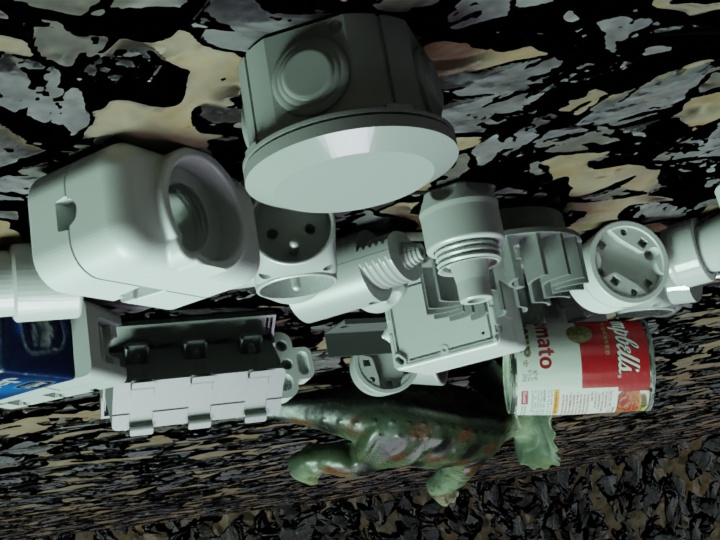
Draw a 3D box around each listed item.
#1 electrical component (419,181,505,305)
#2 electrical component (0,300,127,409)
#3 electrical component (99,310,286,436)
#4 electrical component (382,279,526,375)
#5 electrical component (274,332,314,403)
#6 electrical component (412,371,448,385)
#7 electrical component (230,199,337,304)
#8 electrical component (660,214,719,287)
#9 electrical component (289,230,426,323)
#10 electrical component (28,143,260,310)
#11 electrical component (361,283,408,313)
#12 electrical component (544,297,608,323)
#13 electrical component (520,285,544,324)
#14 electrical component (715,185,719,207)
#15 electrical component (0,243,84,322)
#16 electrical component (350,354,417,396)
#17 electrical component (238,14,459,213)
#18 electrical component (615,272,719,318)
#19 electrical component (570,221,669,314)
[{"bbox_3d":[0.056,-0.013,0.575,0.043,0.062,0.043,-9,165,-2],"label":"electrical component"},{"bbox_3d":[-0.202,0.053,0.678,0.089,0.050,0.056,-13,164,12],"label":"electrical component"},{"bbox_3d":[-0.118,0.074,0.757,0.121,0.063,0.078,-4,123,-21],"label":"electrical component"},{"bbox_3d":[0.062,0.036,0.756,0.096,0.061,0.061,-18,163,27],"label":"electrical component"},{"bbox_3d":[-0.083,0.084,0.850,0.078,0.058,0.057,-3,160,-23],"label":"electrical component"},{"bbox_3d":[0.042,0.086,0.966,0.065,0.044,0.044,-10,165,20],"label":"electrical component"},{"bbox_3d":[-0.053,-0.010,0.554,0.079,0.044,0.077,-8,165,-6],"label":"electrical component"},{"bbox_3d":[0.232,-0.015,0.708,0.055,0.045,0.045,-18,162,32],"label":"electrical component"},{"bbox_3d":[0.000,0.000,0.624,0.081,0.043,0.043,-17,163,25],"label":"electrical component"},{"bbox_3d":[-0.091,-0.019,0.481,0.059,0.053,0.095,-18,163,29],"label":"electrical component"},{"bbox_3d":[0.010,0.011,0.688,0.035,0.035,0.061,-7,167,-10],"label":"electrical component"},{"bbox_3d":[0.162,0.040,0.867,0.055,0.048,0.066,-11,167,-24],"label":"electrical component"},{"bbox_3d":[0.107,0.031,0.818,0.061,0.035,0.035,-5,164,-6],"label":"electrical component"},{"bbox_3d":[0.248,-0.033,0.650,0.055,0.047,0.055,-9,165,-2],"label":"electrical component"},{"bbox_3d":[-0.175,0.007,0.546,0.078,0.040,0.040,-3,163,-21],"label":"electrical component"},{"bbox_3d":[0.019,0.079,0.901,0.055,0.055,0.047,-7,168,-10],"label":"electrical component"},{"bbox_3d":[-0.006,-0.056,0.405,0.080,0.051,0.080,-9,165,-2],"label":"electrical component"},{"bbox_3d":[0.221,0.008,0.775,0.079,0.044,0.077,-9,167,34],"label":"electrical component"},{"bbox_3d":[0.168,0.000,0.710,0.055,0.055,0.047,-6,168,-14],"label":"electrical component"}]
